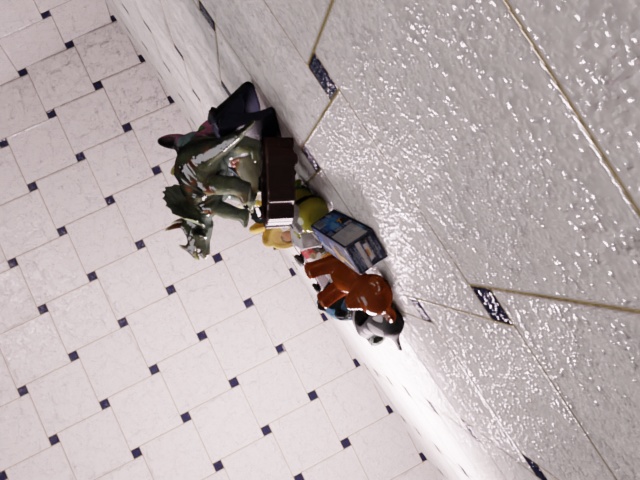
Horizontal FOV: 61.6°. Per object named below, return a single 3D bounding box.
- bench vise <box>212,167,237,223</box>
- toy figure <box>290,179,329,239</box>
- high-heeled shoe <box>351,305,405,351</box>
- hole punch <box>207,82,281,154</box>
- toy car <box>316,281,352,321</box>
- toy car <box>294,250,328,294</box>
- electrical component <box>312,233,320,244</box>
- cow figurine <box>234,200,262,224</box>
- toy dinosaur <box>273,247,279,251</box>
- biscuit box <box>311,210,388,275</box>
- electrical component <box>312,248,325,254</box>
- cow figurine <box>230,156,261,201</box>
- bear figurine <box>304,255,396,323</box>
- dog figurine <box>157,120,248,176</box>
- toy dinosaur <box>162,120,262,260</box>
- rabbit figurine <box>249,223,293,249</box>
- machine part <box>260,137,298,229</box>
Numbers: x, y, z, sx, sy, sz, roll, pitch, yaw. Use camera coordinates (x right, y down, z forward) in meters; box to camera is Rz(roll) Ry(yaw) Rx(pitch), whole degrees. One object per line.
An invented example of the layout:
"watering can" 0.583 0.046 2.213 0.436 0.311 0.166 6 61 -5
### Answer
"bench vise" -0.275 -0.169 1.645 0.224 0.240 0.128 17 140 52
"toy figure" -0.041 -0.075 1.139 0.082 0.089 0.180 54 -178 -27
"high-heeled shoe" 0.111 0.155 1.205 0.249 0.086 0.145 36 156 56
"hole punch" -0.140 -0.218 1.027 0.092 0.116 0.142 45 171 13
"toy car" 0.072 0.174 1.484 0.103 0.109 0.162 33 174 -33
"toy car" -0.005 0.079 1.538 0.053 0.089 0.201 47 171 45
"electrical component" 0.000 -0.032 1.188 0.119 0.048 0.074 41 163 56
"cow figurine" -0.166 -0.091 1.370 0.098 0.068 0.167 47 172 7
"toy dinosaur" -0.155 -0.070 1.776 0.198 0.105 0.471 58 168 1
"biscuit box" 0.047 -0.001 0.981 0.062 0.059 0.203 58 172 -20
"electrical component" -0.002 -0.004 1.347 0.102 0.045 0.078 -141 46 -56
"cow figurine" -0.122 -0.135 1.264 0.195 0.127 0.085 64 172 4
"bear figurine" 0.064 0.102 1.082 0.120 0.132 0.196 67 174 -29
"dog figurine" -0.236 -0.218 1.160 0.192 0.219 0.108 41 150 59
"toy dinosaur" -0.216 -0.118 1.029 0.404 0.192 0.131 106 174 -55
"rabbit figurine" -0.111 -0.046 1.522 0.121 0.162 0.173 45 -163 -33
"machine part" -0.080 -0.106 1.011 0.179 0.056 0.179 180 90 -79
